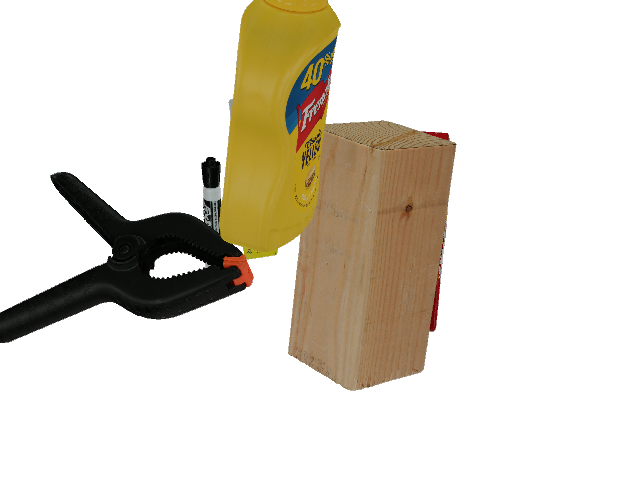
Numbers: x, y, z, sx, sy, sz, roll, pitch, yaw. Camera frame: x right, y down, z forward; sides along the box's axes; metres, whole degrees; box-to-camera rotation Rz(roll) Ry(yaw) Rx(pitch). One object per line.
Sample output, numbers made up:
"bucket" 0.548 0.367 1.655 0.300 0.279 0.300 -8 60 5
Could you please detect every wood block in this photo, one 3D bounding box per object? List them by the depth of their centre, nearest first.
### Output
"wood block" 0.042 0.010 0.909 0.090 0.206 0.090 -8 23 -40

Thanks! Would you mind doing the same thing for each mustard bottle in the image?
"mustard bottle" -0.024 -0.093 0.673 0.058 0.192 0.096 19 35 15

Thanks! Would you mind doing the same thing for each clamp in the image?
"clamp" -0.155 0.009 0.860 0.210 0.164 0.036 -2 -35 12

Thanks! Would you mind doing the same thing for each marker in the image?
"marker" -0.107 -0.026 1.058 0.020 0.121 0.020 0 27 0

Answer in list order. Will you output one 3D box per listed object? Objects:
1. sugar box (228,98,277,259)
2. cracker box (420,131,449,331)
"sugar box" -0.082 -0.076 1.280 0.048 0.176 0.093 -8 25 -5
"cracker box" 0.107 -0.018 1.215 0.072 0.164 0.213 4 22 7
